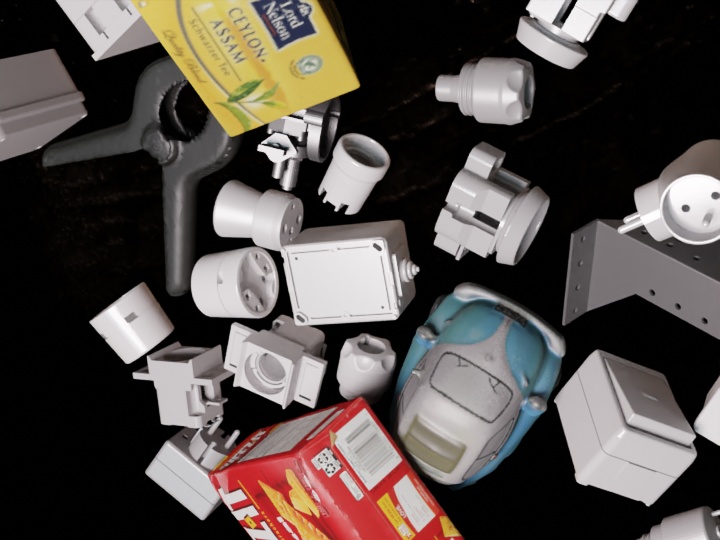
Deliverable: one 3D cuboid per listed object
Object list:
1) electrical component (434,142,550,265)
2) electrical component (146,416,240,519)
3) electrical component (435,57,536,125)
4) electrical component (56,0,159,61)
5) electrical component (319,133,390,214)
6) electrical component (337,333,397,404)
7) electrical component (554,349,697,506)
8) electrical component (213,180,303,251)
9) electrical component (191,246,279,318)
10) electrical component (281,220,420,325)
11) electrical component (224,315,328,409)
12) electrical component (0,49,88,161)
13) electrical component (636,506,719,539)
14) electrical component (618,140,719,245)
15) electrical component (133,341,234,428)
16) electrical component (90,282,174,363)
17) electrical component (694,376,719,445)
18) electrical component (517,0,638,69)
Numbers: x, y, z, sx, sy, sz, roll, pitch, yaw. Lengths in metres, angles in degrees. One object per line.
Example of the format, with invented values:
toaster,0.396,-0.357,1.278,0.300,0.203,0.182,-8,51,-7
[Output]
electrical component,0.091,-0.039,0.729,0.057,0.058,0.078,29,120,15
electrical component,-0.131,0.159,0.923,0.066,0.047,0.076,38,108,7
electrical component,0.081,-0.118,0.708,0.062,0.043,0.043,7,114,24
electrical component,-0.109,-0.227,0.715,0.186,0.105,0.060,-34,94,32
electrical component,-0.005,-0.068,0.773,0.040,0.040,0.046,36,128,8
electrical component,0.003,0.084,0.829,0.043,0.043,0.062,21,120,16
electrical component,0.178,0.098,0.728,0.062,0.096,0.061,21,123,-18
electrical component,-0.076,-0.041,0.813,0.055,0.045,0.045,15,116,18
electrical component,-0.098,0.011,0.840,0.047,0.055,0.055,-4,109,31
electrical component,0.000,0.000,0.789,0.096,0.061,0.061,-5,107,20
electrical component,-0.061,0.069,0.841,0.081,0.064,0.042,22,118,15
electrical component,-0.278,-0.122,0.834,0.078,0.113,0.057,-26,96,31
electrical component,0.227,0.197,0.773,0.078,0.040,0.040,-27,98,31
electrical component,0.197,-0.042,0.665,0.079,0.077,0.044,-25,99,32
electrical component,-0.143,0.097,0.898,0.081,0.042,0.063,2,104,28
electrical component,-0.189,0.045,0.897,0.055,0.055,0.047,-31,99,32
electrical component,0.279,0.083,0.695,0.100,0.048,0.099,30,121,11
electrical component,0.129,-0.159,0.667,0.066,0.048,0.055,33,114,9
